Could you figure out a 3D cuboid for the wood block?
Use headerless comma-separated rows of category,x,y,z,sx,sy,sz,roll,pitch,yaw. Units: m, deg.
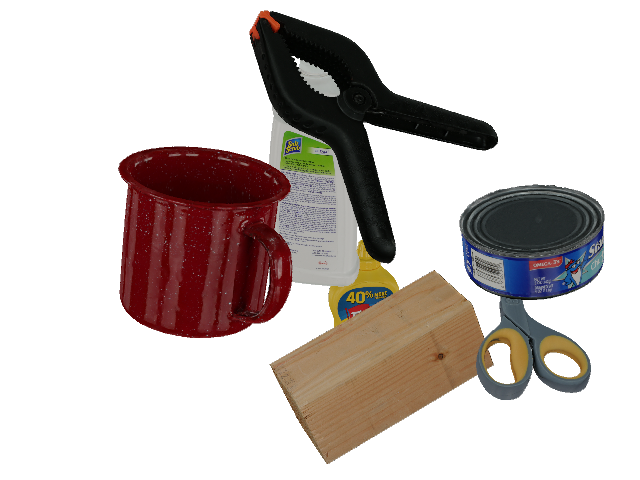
wood block,0.065,0.132,1.127,0.206,0.091,0.090,-29,31,-9

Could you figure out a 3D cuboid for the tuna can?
tuna can,0.129,0.000,0.648,0.086,0.034,0.086,-8,29,4

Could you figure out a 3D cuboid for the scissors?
scissors,0.175,0.062,0.874,0.096,0.016,0.201,10,36,11

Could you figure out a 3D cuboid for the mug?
mug,-0.059,0.005,0.583,0.117,0.081,0.093,26,27,36

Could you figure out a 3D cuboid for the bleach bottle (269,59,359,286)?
bleach bottle,-0.002,-0.075,1.106,0.102,0.251,0.068,5,31,3

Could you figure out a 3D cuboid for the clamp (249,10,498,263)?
clamp,0.022,-0.091,0.816,0.210,0.164,0.036,38,-33,-3

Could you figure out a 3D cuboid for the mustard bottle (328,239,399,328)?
mustard bottle,0.059,0.090,1.438,0.096,0.192,0.058,-3,21,-8
